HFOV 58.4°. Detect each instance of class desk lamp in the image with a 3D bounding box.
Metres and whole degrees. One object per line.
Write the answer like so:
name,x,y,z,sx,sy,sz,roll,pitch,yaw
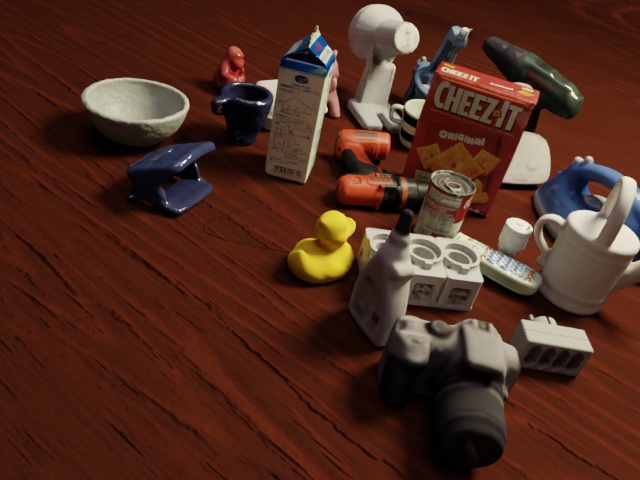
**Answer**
desk lamp,0.131,-0.359,1.181,0.118,0.213,0.202,-2,38,-20

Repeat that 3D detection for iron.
iron,0.452,-0.061,0.943,0.119,0.141,0.257,-2,38,-21

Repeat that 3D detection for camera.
camera,0.138,0.149,0.587,0.143,0.101,0.137,13,36,0

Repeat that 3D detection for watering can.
watering can,0.391,0.003,0.789,0.173,0.194,0.101,12,36,-2

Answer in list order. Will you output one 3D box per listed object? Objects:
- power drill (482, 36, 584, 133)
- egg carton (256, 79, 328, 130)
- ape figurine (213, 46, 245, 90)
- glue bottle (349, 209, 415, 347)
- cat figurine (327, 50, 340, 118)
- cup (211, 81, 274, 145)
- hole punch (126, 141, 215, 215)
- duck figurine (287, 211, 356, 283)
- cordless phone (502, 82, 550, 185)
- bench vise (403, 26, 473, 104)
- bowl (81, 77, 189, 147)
power drill,0.397,-0.273,1.155,0.229,0.208,0.076,34,41,27
egg carton,-0.064,-0.264,1.111,0.151,0.069,0.107,-17,45,-35
ape figurine,-0.178,-0.348,1.168,0.076,0.092,0.078,25,37,16
glue bottle,0.079,0.038,0.657,0.037,0.173,0.078,-8,41,-27
cat figurine,0.013,-0.334,1.190,0.067,0.118,0.127,2,37,-16
cup,-0.141,-0.213,0.994,0.118,0.095,0.091,-24,50,-40
hole punch,-0.215,-0.103,0.823,0.101,0.091,0.109,23,37,13
duck figurine,0.007,0.003,0.757,0.105,0.086,0.077,-21,48,-39
cordless phone,0.376,-0.195,1.062,0.148,0.185,0.094,0,38,-18
bench vise,0.241,-0.358,1.210,0.122,0.220,0.206,-9,41,-28
bowl,-0.302,-0.201,0.943,0.167,0.075,0.167,9,36,-6
